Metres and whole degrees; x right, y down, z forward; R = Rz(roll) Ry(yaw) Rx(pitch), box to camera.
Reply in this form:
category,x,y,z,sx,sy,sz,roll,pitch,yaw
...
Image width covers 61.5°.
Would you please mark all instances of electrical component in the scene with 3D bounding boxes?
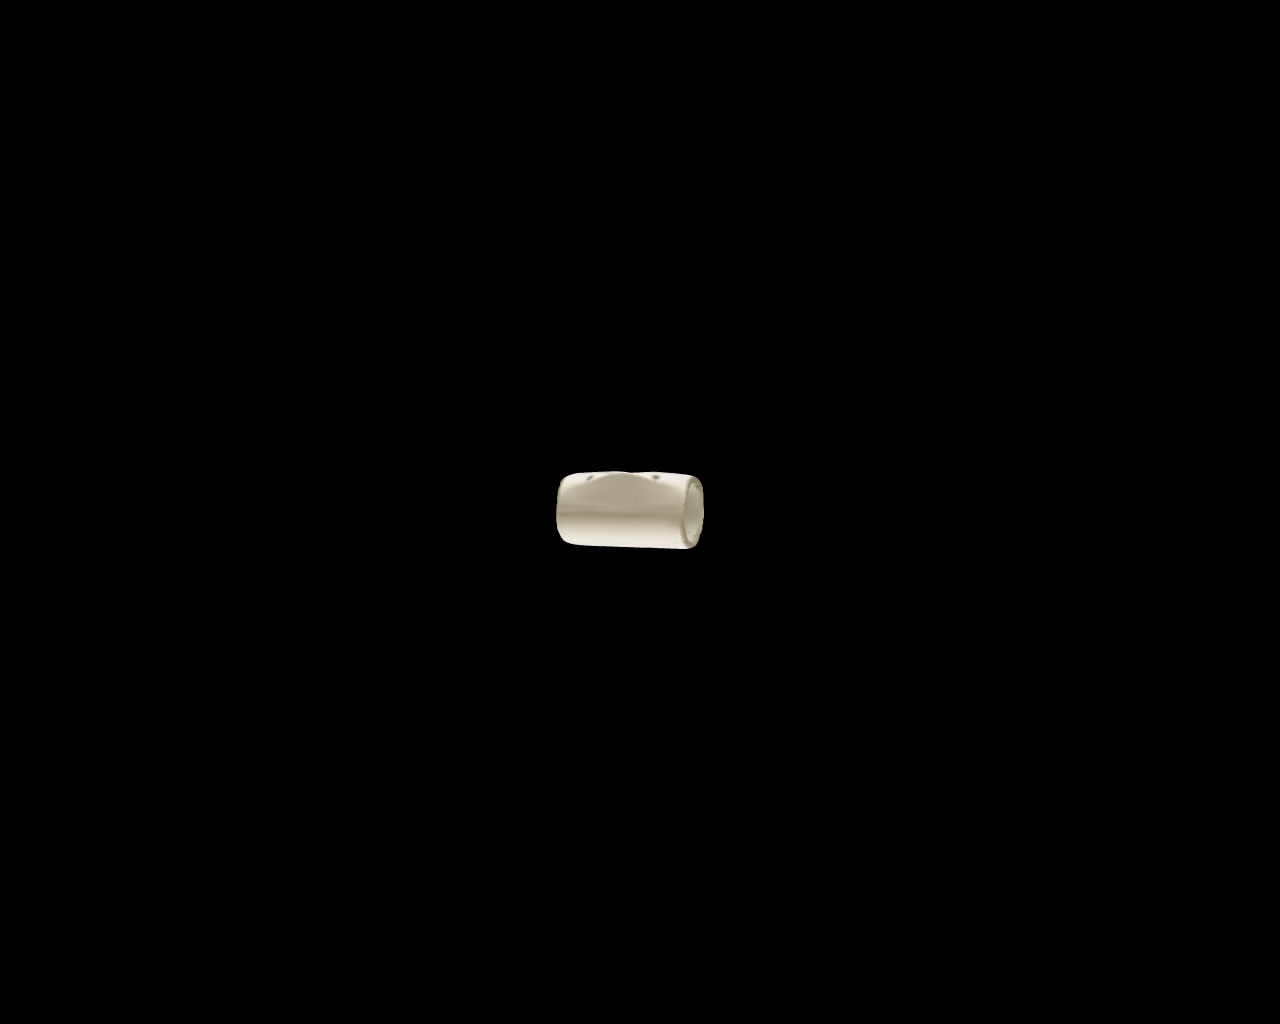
category,x,y,z,sx,sy,sz,roll,pitch,yaw
electrical component,0.001,-0.003,0.650,0.077,0.043,0.079,1,4,20
